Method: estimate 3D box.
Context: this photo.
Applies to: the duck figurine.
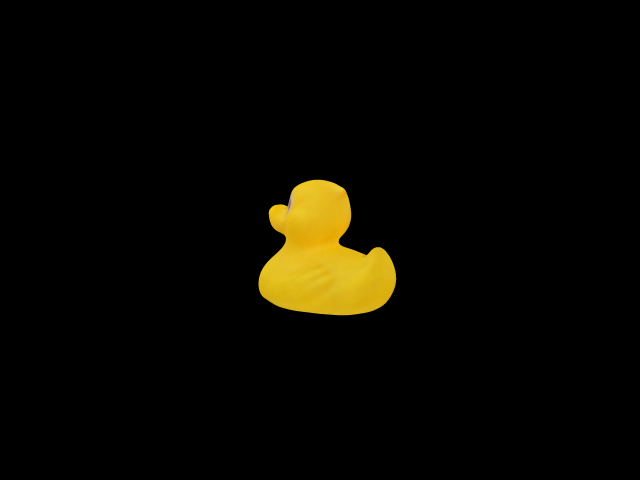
[{"bbox_3d":[0.004,0.001,0.400,0.104,0.086,0.078,8,14,35],"label":"duck figurine"}]
